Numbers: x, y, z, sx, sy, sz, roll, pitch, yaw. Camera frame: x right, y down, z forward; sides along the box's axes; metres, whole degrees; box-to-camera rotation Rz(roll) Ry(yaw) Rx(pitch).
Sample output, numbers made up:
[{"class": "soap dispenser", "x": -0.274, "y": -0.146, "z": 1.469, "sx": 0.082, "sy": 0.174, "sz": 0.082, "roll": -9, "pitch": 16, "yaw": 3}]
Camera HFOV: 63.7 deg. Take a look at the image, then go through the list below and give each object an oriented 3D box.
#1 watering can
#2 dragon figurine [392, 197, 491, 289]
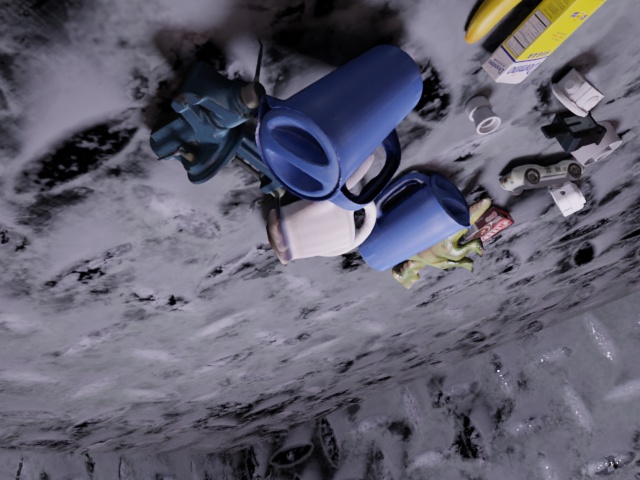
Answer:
[{"class": "watering can", "x": 0.003, "y": -0.050, "z": 0.999, "sx": 0.225, "sy": 0.106, "sz": 0.340, "roll": -14, "pitch": -29, "yaw": -6}, {"class": "dragon figurine", "x": 0.259, "y": 0.015, "z": 1.269, "sx": 0.243, "sy": 0.125, "sz": 0.401, "roll": -8, "pitch": -31, "yaw": -2}]
